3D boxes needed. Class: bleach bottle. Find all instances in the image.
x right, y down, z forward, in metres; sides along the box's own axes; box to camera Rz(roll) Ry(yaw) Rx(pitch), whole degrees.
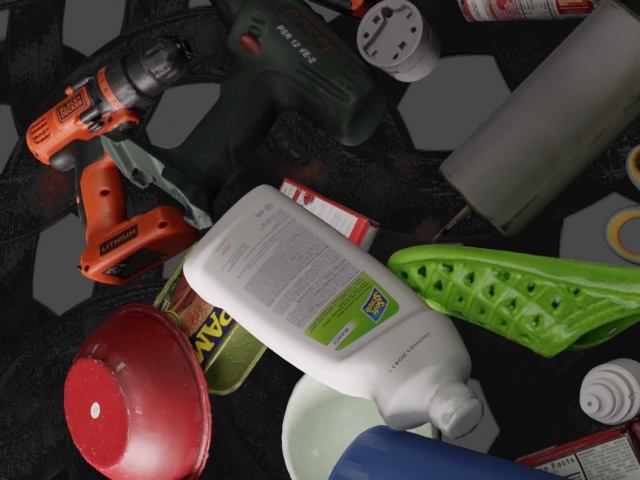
[{"bbox_3d":[0.011,0.056,0.718,0.102,0.068,0.251,-48,46,-4],"label":"bleach bottle"}]

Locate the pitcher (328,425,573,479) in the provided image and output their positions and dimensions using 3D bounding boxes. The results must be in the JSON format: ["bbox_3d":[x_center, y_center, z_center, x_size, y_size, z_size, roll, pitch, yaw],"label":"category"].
[{"bbox_3d":[0.121,0.205,0.631,0.243,0.145,0.149,15,77,28],"label":"pitcher"}]

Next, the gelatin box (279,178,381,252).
[{"bbox_3d":[-0.006,0.001,0.853,0.089,0.030,0.073,28,94,30],"label":"gelatin box"}]

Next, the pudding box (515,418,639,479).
[{"bbox_3d":[0.184,0.182,0.686,0.090,0.039,0.113,-27,84,30],"label":"pudding box"}]

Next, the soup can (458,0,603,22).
[{"bbox_3d":[0.159,-0.196,0.784,0.102,0.068,0.068,4,82,29],"label":"soup can"}]

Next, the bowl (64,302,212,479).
[{"bbox_3d":[-0.158,0.134,0.858,0.162,0.055,0.162,8,102,44],"label":"bowl"}]

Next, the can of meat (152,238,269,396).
[{"bbox_3d":[-0.084,0.060,0.867,0.084,0.057,0.102,40,99,31],"label":"can of meat"}]

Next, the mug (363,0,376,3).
[{"bbox_3d":[0.071,-0.234,0.814,0.082,0.117,0.093,7,75,24],"label":"mug"}]

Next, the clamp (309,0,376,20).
[{"bbox_3d":[0.000,-0.279,0.904,0.165,0.036,0.210,-39,66,14],"label":"clamp"}]

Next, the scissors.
[{"bbox_3d":[0.274,0.012,0.708,0.096,0.016,0.202,-51,62,12],"label":"scissors"}]

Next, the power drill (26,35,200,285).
[{"bbox_3d":[-0.168,-0.069,0.940,0.185,0.057,0.188,-30,64,23],"label":"power drill"}]
